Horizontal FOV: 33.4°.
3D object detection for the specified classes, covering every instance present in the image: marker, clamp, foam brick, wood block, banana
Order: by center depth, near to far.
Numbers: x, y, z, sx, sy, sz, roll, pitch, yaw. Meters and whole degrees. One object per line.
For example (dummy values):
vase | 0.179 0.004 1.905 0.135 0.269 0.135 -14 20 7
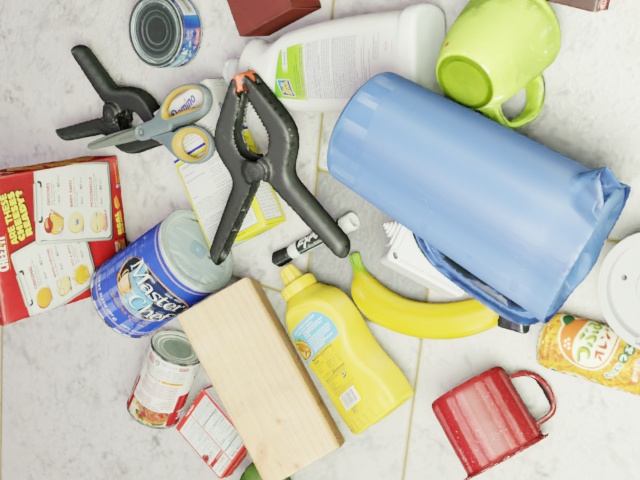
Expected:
banana | 0.104 0.067 1.079 0.198 0.037 0.070 14 108 31
clamp | -0.050 -0.069 1.102 0.165 0.036 0.210 3 108 24
foam brick | -0.049 -0.249 1.104 0.078 0.052 0.051 -19 89 36
marker | -0.008 0.001 1.154 0.121 0.020 0.020 -27 85 36
wood block | -0.062 0.153 1.165 0.090 0.091 0.206 -30 82 2
clamp | -0.244 -0.162 1.269 0.172 0.039 0.120 16 114 24

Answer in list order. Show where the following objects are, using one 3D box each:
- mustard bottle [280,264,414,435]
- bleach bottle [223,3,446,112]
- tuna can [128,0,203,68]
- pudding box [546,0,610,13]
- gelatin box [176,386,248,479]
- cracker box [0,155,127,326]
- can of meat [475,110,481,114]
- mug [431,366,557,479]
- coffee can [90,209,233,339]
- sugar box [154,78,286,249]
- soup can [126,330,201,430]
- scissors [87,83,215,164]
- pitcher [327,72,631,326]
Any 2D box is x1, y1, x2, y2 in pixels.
mustard bottle | 0.016 0.108 1.136 0.192 0.058 0.096 55 142 12
bleach bottle | 0.004 -0.181 1.079 0.251 0.067 0.102 5 102 36
tuna can | -0.176 -0.237 1.206 0.086 0.033 0.086 9 106 33
pudding box | 0.207 -0.256 0.933 0.114 0.039 0.090 23 114 30
gelatin box | -0.122 0.230 1.279 0.089 0.030 0.073 45 120 18
cracker box | -0.321 -0.006 1.249 0.072 0.213 0.164 1 101 32
can of meat | 0.129 -0.087 1.015 0.102 0.057 0.084 -16 89 36
mug | 0.171 0.170 1.034 0.117 0.093 0.081 -30 76 5
coffee can | -0.183 0.041 1.234 0.141 0.102 0.103 -32 82 36
sugar box | -0.113 -0.083 1.192 0.094 0.048 0.176 -25 82 36
soup can | -0.187 0.168 1.287 0.069 0.068 0.102 35 118 23
scissors | -0.186 -0.107 1.201 0.202 0.016 0.096 -28 82 36
pitcher | 0.127 -0.037 0.922 0.243 0.145 0.149 32 94 19
